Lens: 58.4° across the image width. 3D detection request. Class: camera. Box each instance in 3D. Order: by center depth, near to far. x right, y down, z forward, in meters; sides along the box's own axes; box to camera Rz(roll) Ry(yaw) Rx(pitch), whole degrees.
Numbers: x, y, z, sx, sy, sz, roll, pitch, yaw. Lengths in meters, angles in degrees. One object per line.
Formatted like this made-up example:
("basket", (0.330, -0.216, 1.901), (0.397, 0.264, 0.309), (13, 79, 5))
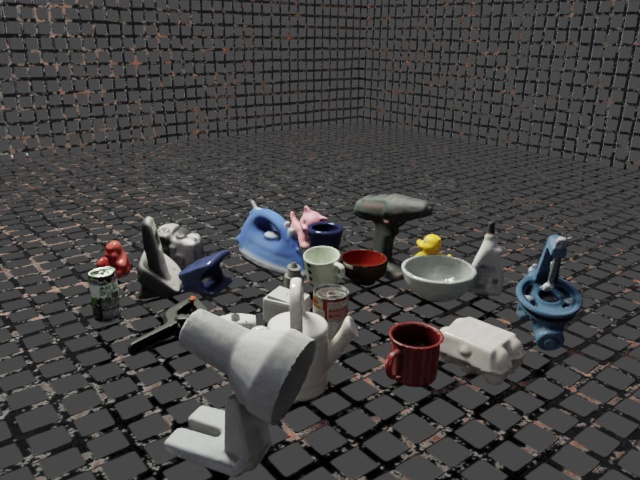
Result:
("camera", (-0.360, 0.005, 1.467), (0.143, 0.101, 0.137), (4, 20, 8))

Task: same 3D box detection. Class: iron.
("iron", (-0.112, -0.008, 1.454), (0.119, 0.141, 0.257), (-14, 25, -36))

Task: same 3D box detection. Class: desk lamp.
("desk lamp", (-0.110, 0.202, 0.766), (0.202, 0.214, 0.118), (9, 21, 21))

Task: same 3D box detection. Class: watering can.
("watering can", (-0.028, 0.153, 0.935), (0.173, 0.194, 0.100), (-6, 21, -18))

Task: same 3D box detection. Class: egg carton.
("egg carton", (0.280, 0.194, 1.018), (0.149, 0.069, 0.107), (19, 27, 40))

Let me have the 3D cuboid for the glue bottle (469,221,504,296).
("glue bottle", (0.381, 0.041, 1.294), (0.078, 0.173, 0.037), (5, 20, 12))

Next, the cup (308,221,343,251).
("cup", (0.014, 0.005, 1.492), (0.091, 0.095, 0.117), (1, 20, 2))

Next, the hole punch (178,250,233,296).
("hole punch", (-0.264, 0.070, 1.308), (0.101, 0.091, 0.109), (7, 21, 18))

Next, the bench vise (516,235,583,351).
("bench vise", (0.432, 0.078, 1.123), (0.121, 0.220, 0.207), (-3, 20, -9))

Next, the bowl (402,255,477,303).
("bowl", (0.264, 0.095, 1.285), (0.167, 0.075, 0.167), (1, 20, 0))

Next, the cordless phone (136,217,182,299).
("cordless phone", (-0.363, 0.027, 1.283), (0.094, 0.185, 0.147), (-3, 20, -11))

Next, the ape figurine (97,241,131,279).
("ape figurine", (-0.488, 0.046, 1.362), (0.077, 0.092, 0.076), (17, 25, 37))

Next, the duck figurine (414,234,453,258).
("duck figurine", (0.288, 0.029, 1.450), (0.104, 0.086, 0.078), (13, 23, 30))

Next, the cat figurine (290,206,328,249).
("cat figurine", (-0.039, -0.043, 1.591), (0.127, 0.118, 0.067), (19, 27, 41))

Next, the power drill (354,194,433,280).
("power drill", (0.175, -0.016, 1.390), (0.076, 0.208, 0.228), (-16, 26, -39))
